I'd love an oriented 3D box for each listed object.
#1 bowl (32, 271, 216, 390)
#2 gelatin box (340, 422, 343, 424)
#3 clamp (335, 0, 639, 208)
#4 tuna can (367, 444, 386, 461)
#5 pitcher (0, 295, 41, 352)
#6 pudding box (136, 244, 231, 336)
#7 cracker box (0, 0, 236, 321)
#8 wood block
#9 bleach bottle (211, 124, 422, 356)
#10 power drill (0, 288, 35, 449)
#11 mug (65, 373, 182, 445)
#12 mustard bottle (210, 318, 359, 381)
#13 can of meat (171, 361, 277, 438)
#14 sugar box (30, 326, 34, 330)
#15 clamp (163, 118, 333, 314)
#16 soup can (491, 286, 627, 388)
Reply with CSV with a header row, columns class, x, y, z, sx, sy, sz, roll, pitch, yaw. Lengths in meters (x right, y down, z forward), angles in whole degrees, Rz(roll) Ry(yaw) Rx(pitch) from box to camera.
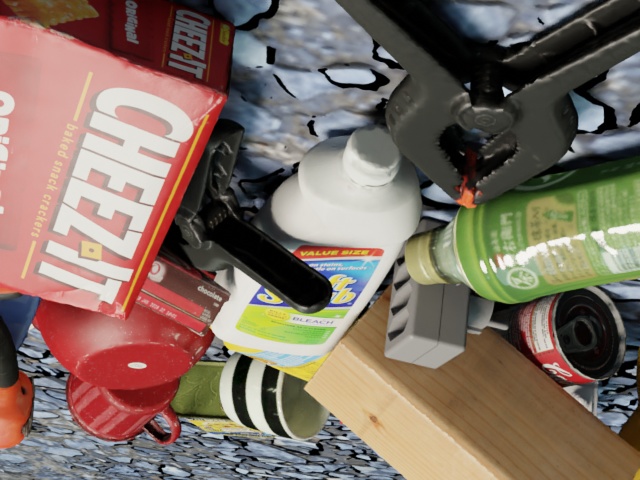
class,x,y,z,sx,sy,sz,roll,pitch,yaw
bowl,-0.147,0.075,0.839,0.162,0.055,0.162,-7,151,-4
gelatin box,0.059,0.158,1.031,0.073,0.030,0.089,7,156,0
clamp,0.069,-0.076,0.502,0.164,0.036,0.210,10,156,-1
tuna can,0.077,0.157,0.953,0.086,0.086,0.034,20,155,-24
pitcher,-0.319,0.016,0.721,0.242,0.145,0.149,18,154,-27
pudding box,-0.124,0.012,0.702,0.090,0.039,0.114,34,176,-42
cracker box,-0.169,-0.058,0.515,0.213,0.072,0.164,17,130,-15
wood block,0.103,0.127,0.738,0.206,0.090,0.091,40,146,7
bleach bottle,-0.004,0.001,0.669,0.102,0.068,0.251,11,154,-8
power drill,-0.254,0.057,0.655,0.184,0.057,0.188,-1,134,-7
mug,-0.171,0.141,0.983,0.117,0.093,0.082,51,144,1
mustard bottle,-0.018,0.075,0.837,0.191,0.058,0.096,26,156,-34
can of meat,-0.088,0.160,1.053,0.102,0.057,0.084,0,156,21
sugar box,-0.306,0.029,0.852,0.176,0.048,0.094,24,152,-28
clamp,-0.058,-0.006,0.631,0.120,0.039,0.172,62,156,-9
soup can,0.158,0.075,0.767,0.068,0.068,0.102,21,154,-26
